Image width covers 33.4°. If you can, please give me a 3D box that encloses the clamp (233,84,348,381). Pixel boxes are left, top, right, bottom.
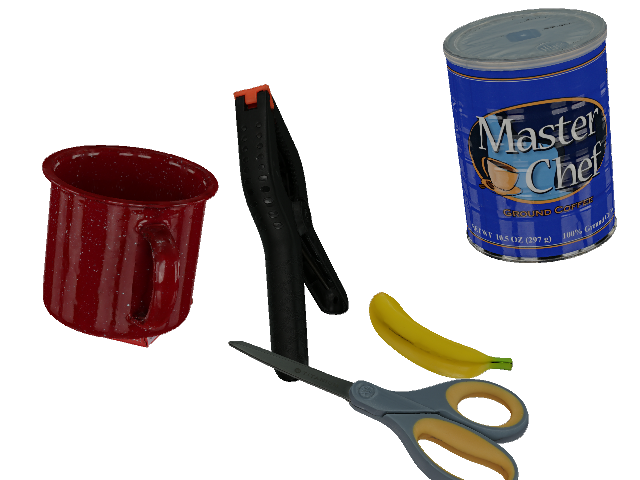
[{"bbox_3d":[-0.023,-0.013,0.811,0.036,0.210,0.164,-11,4,15],"label":"clamp"}]

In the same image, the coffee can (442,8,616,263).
[{"bbox_3d":[0.140,-0.071,0.707,0.103,0.140,0.103,-9,26,4],"label":"coffee can"}]

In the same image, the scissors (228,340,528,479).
[{"bbox_3d":[0.046,0.094,0.682,0.202,0.016,0.096,32,45,26],"label":"scissors"}]

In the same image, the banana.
[{"bbox_3d":[0.101,0.099,1.085,0.069,0.037,0.198,4,17,-41],"label":"banana"}]

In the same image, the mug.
[{"bbox_3d":[-0.101,0.006,0.570,0.093,0.081,0.117,-3,24,-31],"label":"mug"}]

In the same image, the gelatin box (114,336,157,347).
[{"bbox_3d":[-0.175,0.061,1.017,0.073,0.030,0.089,11,31,22],"label":"gelatin box"}]
